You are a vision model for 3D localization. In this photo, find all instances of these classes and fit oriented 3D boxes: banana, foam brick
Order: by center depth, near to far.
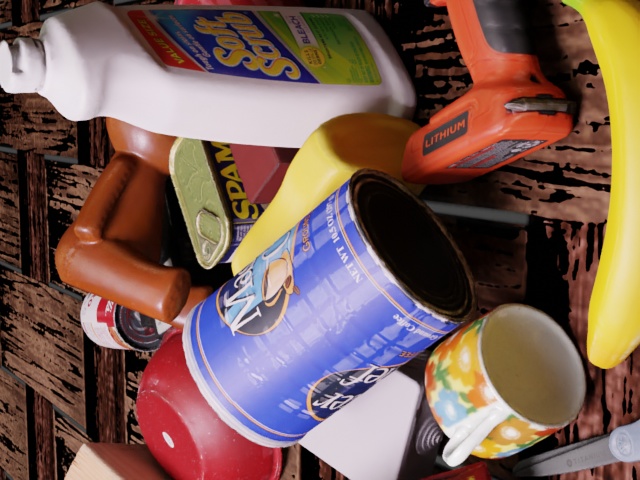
[{"bbox_3d":[0.153,-0.033,0.520,0.070,0.037,0.198,-179,87,-76],"label":"banana"},{"bbox_3d":[-0.015,-0.060,0.743,0.051,0.078,0.053,-49,54,48],"label":"foam brick"}]

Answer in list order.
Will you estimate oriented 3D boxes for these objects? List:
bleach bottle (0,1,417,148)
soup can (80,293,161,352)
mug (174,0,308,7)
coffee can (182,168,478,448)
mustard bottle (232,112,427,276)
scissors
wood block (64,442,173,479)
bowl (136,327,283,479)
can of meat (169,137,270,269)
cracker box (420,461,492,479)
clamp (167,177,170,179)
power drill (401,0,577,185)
[{"bbox_3d":[-0.068,-0.099,0.658,0.068,0.250,0.102,-57,48,45],"label":"bleach bottle"},{"bbox_3d":[-0.188,0.074,1.051,0.102,0.068,0.068,-5,90,59],"label":"soup can"},{"bbox_3d":[-0.053,-0.145,0.782,0.081,0.093,0.117,59,134,28],"label":"mug"},{"bbox_3d":[0.004,0.041,0.614,0.140,0.102,0.103,-39,58,27],"label":"coffee can"},{"bbox_3d":[-0.005,0.000,0.702,0.058,0.096,0.192,57,134,24],"label":"mustard bottle"},{"bbox_3d":[0.161,0.083,0.537,0.202,0.016,0.096,-7,86,58],"label":"scissors"},{"bbox_3d":[-0.124,0.261,0.878,0.206,0.090,0.091,32,99,34],"label":"wood block"},{"bbox_3d":[-0.105,0.154,0.890,0.162,0.055,0.162,30,134,37],"label":"bowl"},{"bbox_3d":[-0.053,-0.034,0.777,0.058,0.083,0.102,-49,54,49],"label":"can of meat"},{"bbox_3d":[0.042,0.241,0.623,0.214,0.071,0.164,-45,60,52],"label":"cracker box"},{"bbox_3d":[-0.159,-0.087,1.011,0.165,0.036,0.210,35,125,51],"label":"clamp"},{"bbox_3d":[0.069,-0.131,0.618,0.185,0.057,0.187,-24,73,57],"label":"power drill"}]
